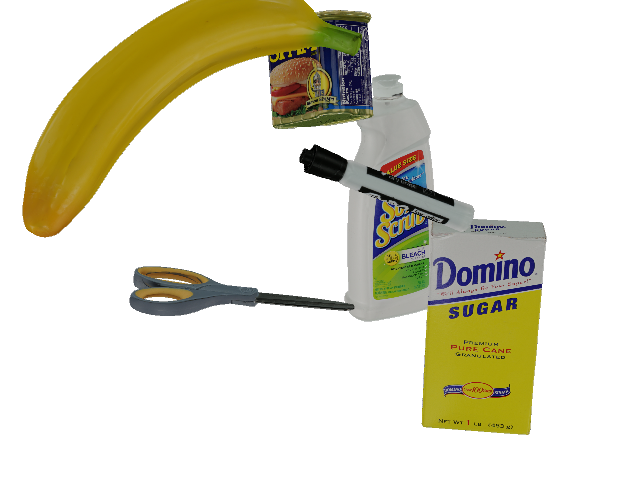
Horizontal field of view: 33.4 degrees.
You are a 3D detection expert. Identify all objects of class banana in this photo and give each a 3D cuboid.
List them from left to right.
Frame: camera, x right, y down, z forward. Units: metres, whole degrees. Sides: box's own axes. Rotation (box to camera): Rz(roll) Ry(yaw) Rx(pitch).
[{"bbox_3d":[-0.073,-0.077,0.521,0.197,0.070,0.037,-35,-30,-21],"label":"banana"}]

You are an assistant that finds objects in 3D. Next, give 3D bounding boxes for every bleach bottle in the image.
[{"bbox_3d":[0.069,-0.046,1.116,0.102,0.251,0.068,-11,21,-15],"label":"bleach bottle"}]

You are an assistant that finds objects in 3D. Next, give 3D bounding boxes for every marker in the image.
[{"bbox_3d":[0.043,-0.034,0.686,0.121,0.020,0.020,20,-6,-17],"label":"marker"}]

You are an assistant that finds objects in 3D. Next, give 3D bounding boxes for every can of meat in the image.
[{"bbox_3d":[-0.002,-0.140,0.892,0.057,0.084,0.102,-4,1,-36],"label":"can of meat"}]

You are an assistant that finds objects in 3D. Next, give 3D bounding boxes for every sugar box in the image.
[{"bbox_3d":[0.133,0.071,0.883,0.093,0.176,0.048,2,21,7],"label":"sugar box"}]

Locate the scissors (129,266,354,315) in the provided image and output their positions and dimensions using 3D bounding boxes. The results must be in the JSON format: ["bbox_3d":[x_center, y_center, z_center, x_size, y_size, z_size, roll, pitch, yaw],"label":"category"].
[{"bbox_3d":[-0.079,0.054,0.938,0.202,0.016,0.096,11,20,15],"label":"scissors"}]
